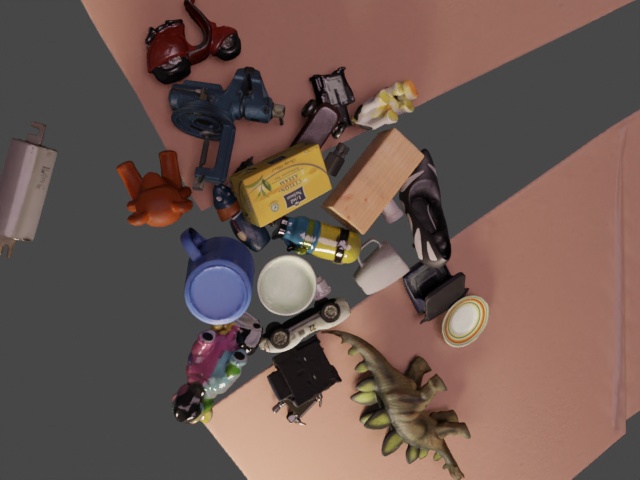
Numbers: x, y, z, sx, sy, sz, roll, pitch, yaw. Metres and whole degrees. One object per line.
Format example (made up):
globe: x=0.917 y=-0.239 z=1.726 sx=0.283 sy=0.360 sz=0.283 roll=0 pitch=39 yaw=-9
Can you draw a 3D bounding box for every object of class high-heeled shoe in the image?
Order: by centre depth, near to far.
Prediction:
high-heeled shoe: x=0.232 y=-0.068 z=1.125 sx=0.086 sy=0.145 sz=0.248 roll=-1 pitch=97 yaw=-17

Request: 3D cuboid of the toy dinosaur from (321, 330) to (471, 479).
toy dinosaur: x=0.179 y=0.353 z=1.172 sx=0.198 sy=0.105 sz=0.471 roll=-33 pitch=98 yaw=-7

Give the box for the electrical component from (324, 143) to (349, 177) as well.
electrical component: x=0.027 y=-0.154 z=1.103 sx=0.021 sy=0.063 sz=0.094 roll=32 pitch=97 yaw=16

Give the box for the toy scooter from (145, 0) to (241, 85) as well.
toy scooter: x=-0.249 y=-0.379 z=0.998 sx=0.184 sy=0.075 sz=0.135 roll=-27 pitch=96 yaw=-12

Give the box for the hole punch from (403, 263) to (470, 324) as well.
hole punch: x=0.252 y=0.104 z=1.184 sx=0.142 sy=0.092 sz=0.115 roll=-35 pitch=142 yaw=-13

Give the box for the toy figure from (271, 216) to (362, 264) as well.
toy figure: x=-0.003 y=0.000 z=1.093 sx=0.180 sy=0.089 sz=0.082 roll=19 pitch=96 yaw=-16

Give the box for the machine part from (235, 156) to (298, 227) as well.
machine part: x=-0.113 y=-0.097 z=1.058 sx=0.084 sy=0.039 sz=0.139 roll=-38 pitch=86 yaw=-15

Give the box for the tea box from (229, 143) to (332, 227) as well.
tea box: x=-0.071 y=-0.106 z=1.001 sx=0.170 sy=0.068 sz=0.098 roll=-32 pitch=117 yaw=-25

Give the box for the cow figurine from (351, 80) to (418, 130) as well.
cow figurine: x=0.137 y=-0.275 z=1.106 sx=0.167 sy=0.098 sz=0.068 roll=-40 pitch=106 yaw=-46

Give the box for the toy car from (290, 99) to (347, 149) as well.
toy car: x=-0.031 y=-0.184 z=1.076 sx=0.089 sy=0.053 sz=0.202 roll=29 pitch=107 yaw=-18

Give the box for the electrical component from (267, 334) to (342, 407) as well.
electrical component: x=-0.039 y=0.274 z=1.104 sx=0.134 sy=0.058 sz=0.115 roll=-28 pitch=75 yaw=-14

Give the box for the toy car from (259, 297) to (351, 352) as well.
toy car: x=-0.033 y=0.175 z=1.108 sx=0.202 sy=0.073 sz=0.056 roll=-26 pitch=100 yaw=-12

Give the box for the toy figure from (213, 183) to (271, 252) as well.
toy figure: x=-0.162 y=-0.044 z=1.059 sx=0.058 sy=0.064 sz=0.154 roll=-38 pitch=104 yaw=9

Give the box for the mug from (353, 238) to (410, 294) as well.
mug: x=0.118 y=0.057 z=1.139 sx=0.107 sy=0.081 sz=0.109 roll=-42 pitch=109 yaw=1

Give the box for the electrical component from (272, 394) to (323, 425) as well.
electrical component: x=-0.041 y=0.344 z=1.139 sx=0.078 sy=0.045 sz=0.102 roll=37 pitch=81 yaw=13

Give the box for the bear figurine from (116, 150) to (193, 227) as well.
bear figurine: x=-0.293 y=-0.090 z=0.948 sx=0.120 sy=0.196 sz=0.131 roll=-19 pitch=99 yaw=-11

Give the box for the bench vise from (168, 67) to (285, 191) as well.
bench vise: x=-0.181 y=-0.201 z=0.999 sx=0.224 sy=0.129 sz=0.240 roll=11 pitch=74 yaw=-9

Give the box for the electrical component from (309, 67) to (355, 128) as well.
electrical component: x=0.032 y=-0.286 z=1.099 sx=0.075 sy=0.048 sz=0.119 roll=-22 pitch=101 yaw=-13

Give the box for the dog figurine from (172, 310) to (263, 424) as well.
dog figurine: x=-0.211 y=0.256 z=1.054 sx=0.108 sy=0.191 sz=0.219 roll=30 pitch=116 yaw=1

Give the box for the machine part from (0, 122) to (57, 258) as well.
machine part: x=-0.523 y=-0.087 z=0.944 sx=0.079 sy=0.079 sz=0.243 roll=17 pitch=90 yaw=-17
